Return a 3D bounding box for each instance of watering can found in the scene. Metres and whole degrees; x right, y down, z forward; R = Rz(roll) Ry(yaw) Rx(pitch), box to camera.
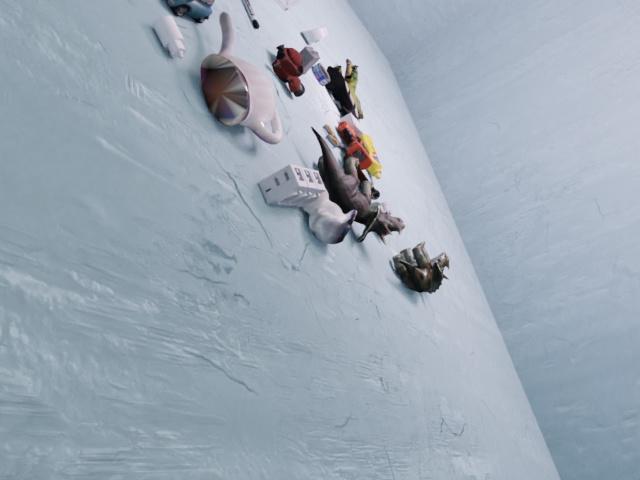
[{"bbox_3d":[-0.190,-0.369,1.153,0.348,0.103,0.226,63,22,0],"label":"watering can"}]

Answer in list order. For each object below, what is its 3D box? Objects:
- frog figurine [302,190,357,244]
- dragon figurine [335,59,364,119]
[{"bbox_3d":[0.004,-0.065,1.282,0.159,0.120,0.140,26,33,3],"label":"frog figurine"},{"bbox_3d":[0.141,-0.648,2.272,0.419,0.122,0.238,-73,149,-58],"label":"dragon figurine"}]
